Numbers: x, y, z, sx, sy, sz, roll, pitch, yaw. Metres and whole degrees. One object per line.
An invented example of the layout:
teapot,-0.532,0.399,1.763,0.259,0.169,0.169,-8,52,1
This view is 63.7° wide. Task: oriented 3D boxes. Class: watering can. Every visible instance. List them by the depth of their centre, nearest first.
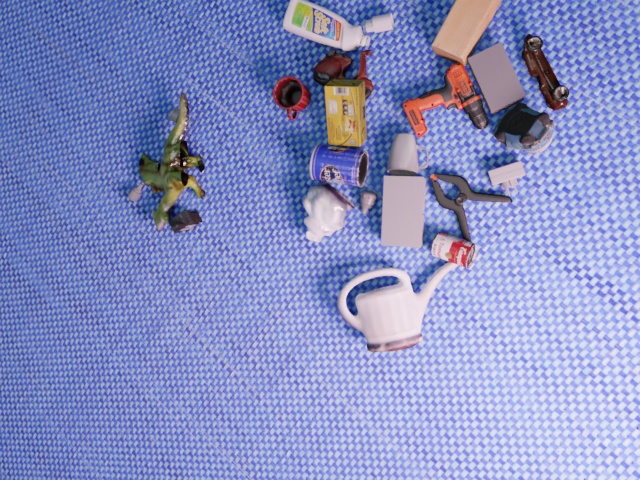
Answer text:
watering can,0.222,0.178,1.379,0.347,0.104,0.225,-13,88,9

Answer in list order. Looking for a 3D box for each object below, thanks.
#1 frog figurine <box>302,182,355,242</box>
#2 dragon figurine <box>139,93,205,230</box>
frog figurine,0.004,-0.072,1.438,0.137,0.123,0.159,39,92,-6
dragon figurine,-0.486,-0.237,1.612,0.242,0.122,0.410,-3,90,27
